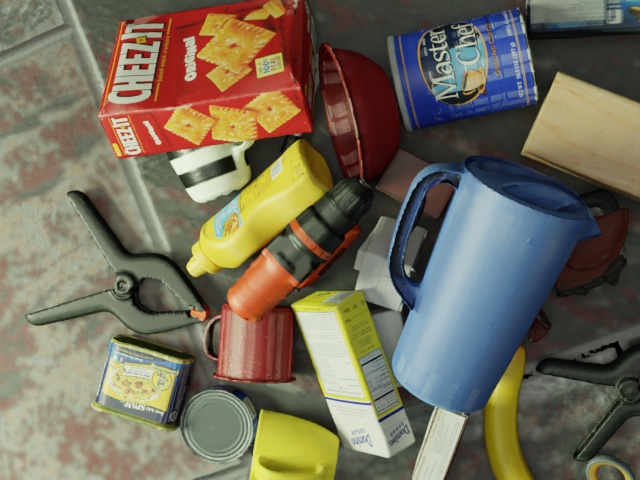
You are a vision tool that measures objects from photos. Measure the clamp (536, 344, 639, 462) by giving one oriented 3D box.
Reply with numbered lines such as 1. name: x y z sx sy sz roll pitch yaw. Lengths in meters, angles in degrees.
1. clamp: 0.320 0.151 1.142 0.171 0.039 0.120 -32 99 10

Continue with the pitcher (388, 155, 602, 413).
1. pitcher: 0.151 0.043 1.060 0.149 0.144 0.243 38 117 36

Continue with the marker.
1. marker: -0.018 -0.148 1.186 0.020 0.020 0.121 19 97 7

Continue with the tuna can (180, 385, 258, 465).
1. tuna can: -0.114 0.210 1.219 0.086 0.033 0.086 1 94 9

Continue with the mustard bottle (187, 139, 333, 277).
1. mustard bottle: -0.073 -0.024 1.164 0.192 0.096 0.058 -39 116 17

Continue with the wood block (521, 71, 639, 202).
1. wood block: 0.322 -0.092 1.100 0.206 0.090 0.090 23 96 7

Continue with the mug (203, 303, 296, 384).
1. mug: -0.080 0.112 1.185 0.117 0.093 0.081 3 89 34

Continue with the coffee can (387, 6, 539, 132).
1. coffee can: 0.149 -0.177 1.115 0.140 0.102 0.103 -12 92 9

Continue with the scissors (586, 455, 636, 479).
1. scissors: 0.360 0.291 1.149 0.202 0.016 0.096 14 114 8

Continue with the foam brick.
1. foam brick: 0.107 -0.061 1.156 0.078 0.053 0.051 28 98 5

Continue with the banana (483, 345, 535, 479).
1. banana: 0.213 0.213 1.166 0.069 0.037 0.198 -15 91 7

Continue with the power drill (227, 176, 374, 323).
1. power drill: -0.007 0.001 1.110 0.184 0.187 0.057 -43 86 11

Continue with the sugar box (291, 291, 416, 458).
1. sugar box: 0.036 0.143 1.150 0.048 0.093 0.176 -28 102 -29

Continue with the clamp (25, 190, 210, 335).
1. clamp: -0.224 0.041 1.223 0.210 0.036 0.164 14 95 6

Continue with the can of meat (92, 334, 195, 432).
1. can of meat: -0.200 0.162 1.219 0.102 0.057 0.084 16 94 7

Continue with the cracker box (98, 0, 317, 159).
1. cracker box: -0.114 -0.177 1.128 0.214 0.164 0.072 -6 137 9

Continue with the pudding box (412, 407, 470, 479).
1. pudding box: 0.129 0.226 1.153 0.039 0.090 0.113 18 96 8

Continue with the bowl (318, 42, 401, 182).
1. bowl: 0.045 -0.132 1.116 0.055 0.162 0.162 -14 92 -8
